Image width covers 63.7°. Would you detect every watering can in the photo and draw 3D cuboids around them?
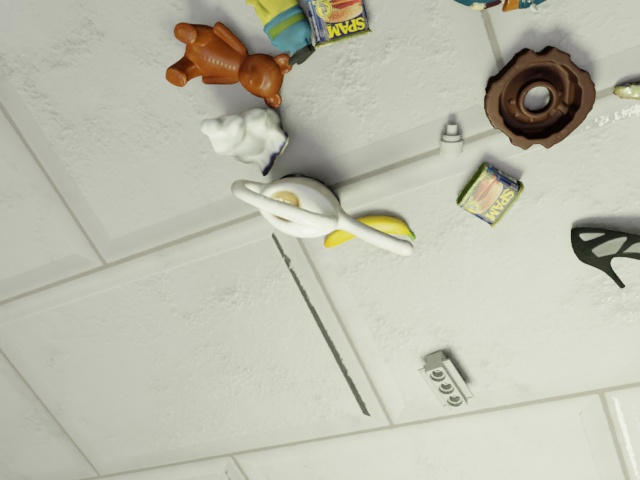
[{"bbox_3d":[0.003,-0.050,0.985,0.348,0.103,0.226,19,12,1],"label":"watering can"}]

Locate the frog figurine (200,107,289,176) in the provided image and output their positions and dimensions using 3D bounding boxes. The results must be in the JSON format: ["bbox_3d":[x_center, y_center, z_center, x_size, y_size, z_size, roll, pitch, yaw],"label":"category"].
[{"bbox_3d":[-0.151,-0.204,0.977,0.159,0.125,0.136,17,-22,-27],"label":"frog figurine"}]

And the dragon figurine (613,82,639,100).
[{"bbox_3d":[0.711,-0.159,0.854,0.411,0.238,0.125,6,35,28],"label":"dragon figurine"}]
